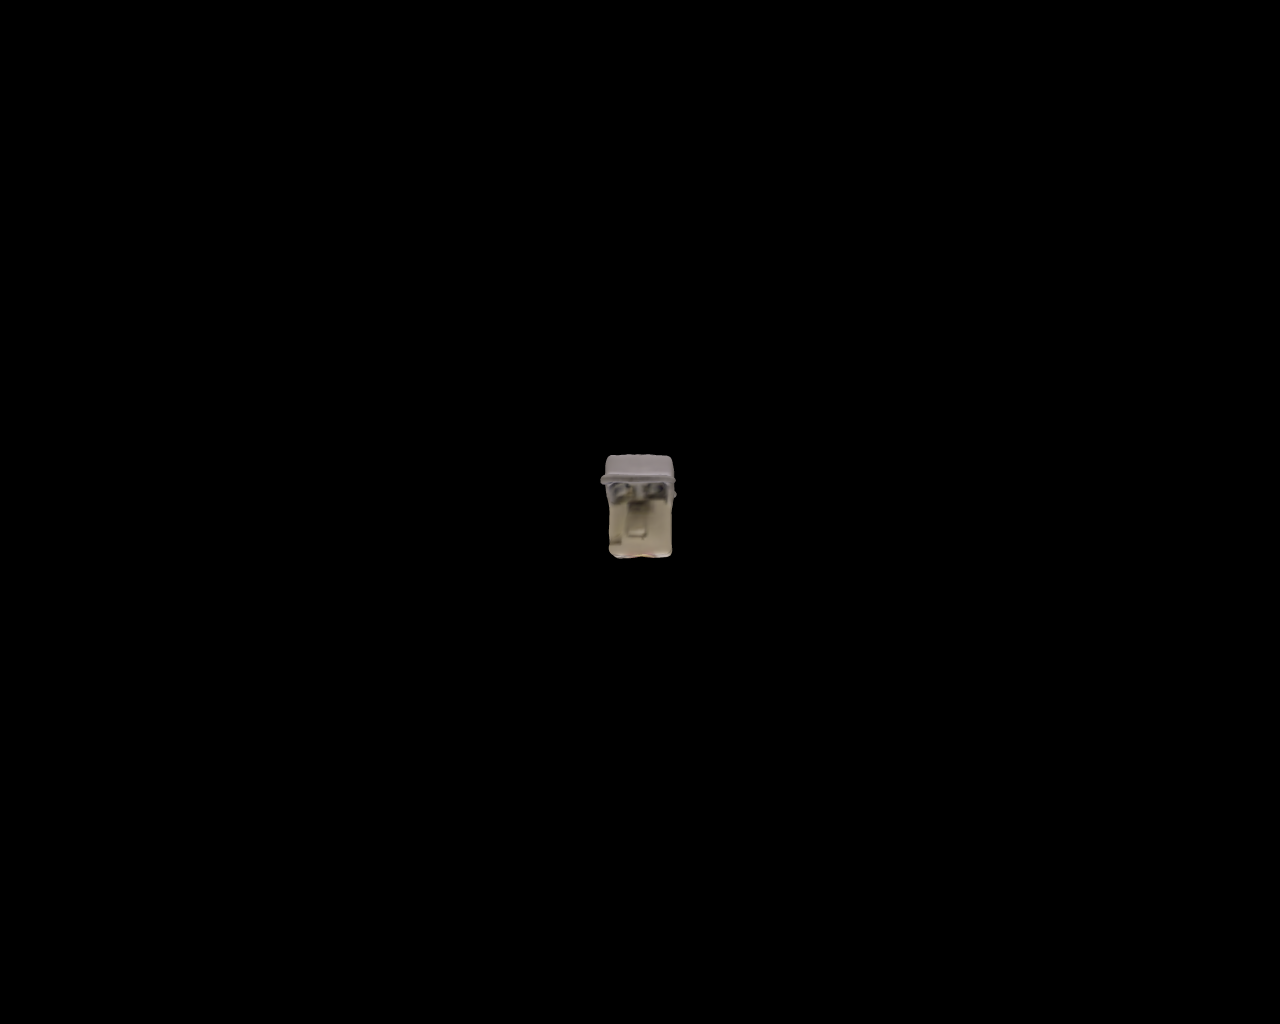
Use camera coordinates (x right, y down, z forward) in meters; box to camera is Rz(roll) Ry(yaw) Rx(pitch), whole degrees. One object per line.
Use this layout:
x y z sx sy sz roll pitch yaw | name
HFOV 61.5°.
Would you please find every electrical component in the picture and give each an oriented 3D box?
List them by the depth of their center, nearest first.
0.001 -0.003 0.650 0.042 0.063 0.081 0 -7 4 | electrical component
